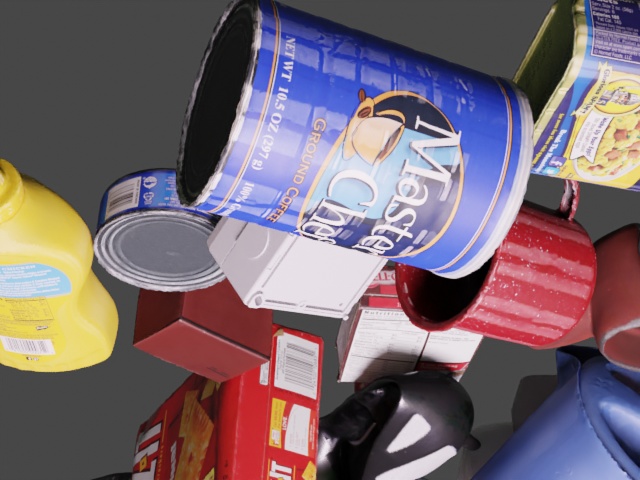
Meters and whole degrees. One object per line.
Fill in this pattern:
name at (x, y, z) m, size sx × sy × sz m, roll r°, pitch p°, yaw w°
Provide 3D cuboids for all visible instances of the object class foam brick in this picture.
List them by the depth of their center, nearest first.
foam brick at (-0.076, 0.053, 0.705) m, size 0.053 × 0.051 × 0.078 m, roll -27°, pitch 137°, yaw 37°

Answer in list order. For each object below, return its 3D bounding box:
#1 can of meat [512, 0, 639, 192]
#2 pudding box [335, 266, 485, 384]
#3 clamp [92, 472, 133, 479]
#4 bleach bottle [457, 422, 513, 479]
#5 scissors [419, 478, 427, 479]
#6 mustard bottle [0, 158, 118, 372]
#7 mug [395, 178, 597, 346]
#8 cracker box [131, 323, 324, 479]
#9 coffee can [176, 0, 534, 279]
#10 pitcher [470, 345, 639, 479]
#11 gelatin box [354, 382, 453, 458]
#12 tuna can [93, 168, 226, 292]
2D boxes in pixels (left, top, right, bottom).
can of meat at (0.143, -0.069, 0.514) m, size 0.084 × 0.057 × 0.102 m, roll 8°, pitch 145°, yaw -8°
pudding box at (0.061, 0.061, 0.727) m, size 0.090 × 0.039 × 0.114 m, roll 5°, pitch 145°, yaw -5°
clamp at (-0.129, 0.240, 0.999) m, size 0.210 × 0.036 × 0.164 m, roll -10°, pitch 151°, yaw 19°
bleach bottle at (0.175, 0.243, 0.979) m, size 0.102 × 0.068 × 0.251 m, roll -2°, pitch 149°, yaw 4°
scissors at (0.055, 0.212, 0.974) m, size 0.096 × 0.016 × 0.201 m, roll -13°, pitch 139°, yaw 27°
mustard bottle at (-0.182, 0.012, 0.637) m, size 0.096 × 0.058 × 0.192 m, roll 5°, pitch 147°, yaw 4°
mug at (0.107, 0.004, 0.610) m, size 0.081 × 0.093 × 0.117 m, roll 15°, pitch 107°, yaw -30°
cracker box at (-0.079, 0.177, 0.790) m, size 0.072 × 0.164 × 0.214 m, roll 19°, pitch 142°, yaw -22°
coffee can at (0.014, -0.047, 0.507) m, size 0.140 × 0.103 × 0.103 m, roll 15°, pitch 144°, yaw -20°
pitcher at (0.169, 0.205, 0.747) m, size 0.145 × 0.149 × 0.243 m, roll 26°, pitch 126°, yaw -15°
gelatin box at (0.067, 0.143, 0.853) m, size 0.073 × 0.030 × 0.089 m, roll -4°, pitch 139°, yaw 8°
tuna can at (-0.089, -0.005, 0.633) m, size 0.086 × 0.033 × 0.086 m, roll 0°, pitch 146°, yaw 0°
